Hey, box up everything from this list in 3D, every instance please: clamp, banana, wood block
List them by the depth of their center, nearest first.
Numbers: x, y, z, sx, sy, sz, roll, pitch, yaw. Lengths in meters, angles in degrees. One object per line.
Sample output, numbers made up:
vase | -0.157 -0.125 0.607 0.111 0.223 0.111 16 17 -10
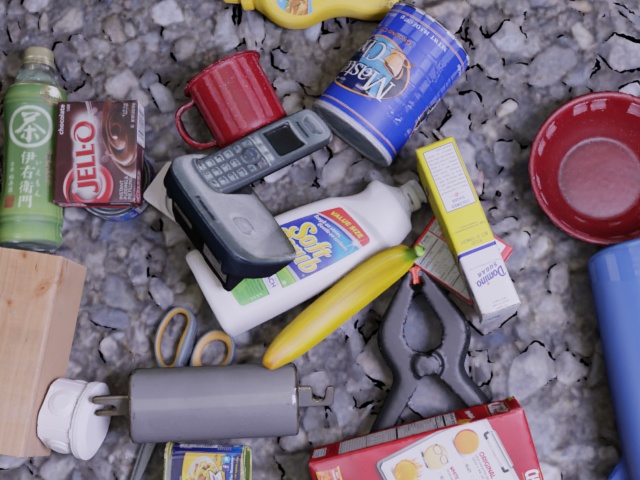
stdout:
banana | 0.022 0.061 1.077 0.198 0.069 0.037 -39 81 6
clamp | 0.120 0.131 1.088 0.164 0.036 0.210 -1 89 3
wood block | -0.318 0.117 1.118 0.090 0.091 0.206 8 82 7

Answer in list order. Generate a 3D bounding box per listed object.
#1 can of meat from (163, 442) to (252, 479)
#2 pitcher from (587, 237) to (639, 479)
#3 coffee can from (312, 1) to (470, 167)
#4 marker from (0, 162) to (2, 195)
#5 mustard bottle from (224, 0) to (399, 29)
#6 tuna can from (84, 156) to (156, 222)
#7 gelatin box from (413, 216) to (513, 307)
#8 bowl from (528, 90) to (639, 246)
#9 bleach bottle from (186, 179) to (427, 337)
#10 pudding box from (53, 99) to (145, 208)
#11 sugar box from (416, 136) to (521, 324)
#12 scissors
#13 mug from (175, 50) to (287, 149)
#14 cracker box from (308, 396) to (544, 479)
can of meat | -0.115 0.258 1.090 0.084 0.057 0.102 1 80 5
pitcher | 0.348 0.118 1.030 0.149 0.145 0.243 -4 75 -22
coffee can | 0.074 -0.163 1.118 0.103 0.103 0.140 38 86 11
marker | -0.364 -0.074 1.192 0.020 0.020 0.121 -13 79 3
mustard bottle | -0.012 -0.282 1.170 0.191 0.058 0.096 -6 85 5
tuna can | -0.223 -0.064 1.167 0.086 0.033 0.086 -1 80 6
gelatin box | 0.145 0.015 1.118 0.089 0.030 0.073 34 86 11
bowl | 0.295 -0.069 1.103 0.162 0.055 0.162 -1 80 6
bleach bottle | -0.007 0.001 1.120 0.251 0.068 0.102 -29 76 -3
pudding box | -0.233 -0.091 1.134 0.090 0.039 0.113 0 80 6
sugar box | 0.145 -0.007 1.057 0.048 0.093 0.176 -19 79 4
scissors | -0.144 0.172 1.127 0.096 0.016 0.202 5 81 6
mug | -0.097 -0.138 1.138 0.117 0.093 0.081 -27 84 -9
cracker box | 0.112 0.260 1.042 0.214 0.072 0.164 -15 94 4
